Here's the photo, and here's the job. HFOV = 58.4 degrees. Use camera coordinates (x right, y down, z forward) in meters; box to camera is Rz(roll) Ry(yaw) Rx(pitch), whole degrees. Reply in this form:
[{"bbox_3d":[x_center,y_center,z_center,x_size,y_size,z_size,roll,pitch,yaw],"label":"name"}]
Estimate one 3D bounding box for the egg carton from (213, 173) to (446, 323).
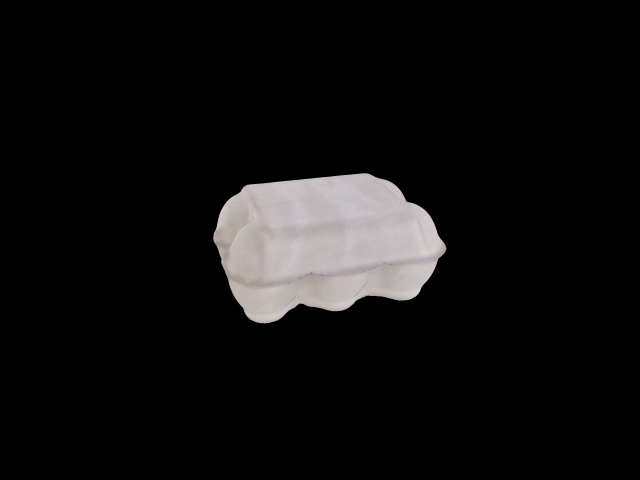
[{"bbox_3d":[0.004,0.001,0.400,0.150,0.069,0.107,-8,28,-16],"label":"egg carton"}]
